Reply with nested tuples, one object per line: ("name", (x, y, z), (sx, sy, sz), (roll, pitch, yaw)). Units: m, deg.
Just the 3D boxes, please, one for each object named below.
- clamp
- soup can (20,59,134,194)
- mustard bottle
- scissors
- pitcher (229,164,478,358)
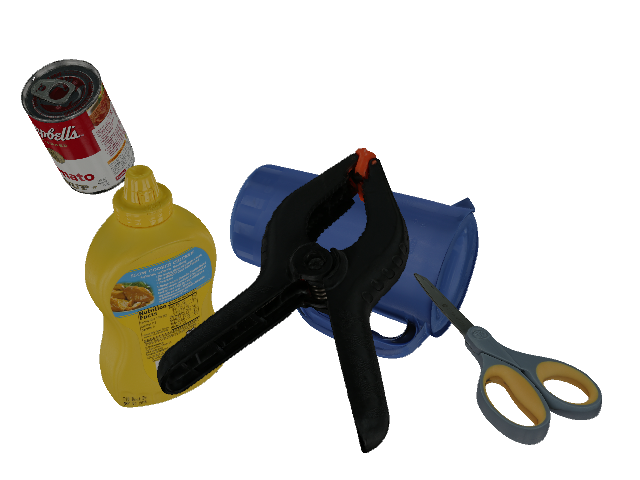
("clamp", (0.007, 0.028, 0.552), (0.120, 0.171, 0.039), (24, -26, 17))
("soup can", (-0.205, -0.096, 0.912), (0.068, 0.068, 0.102), (0, -34, 10))
("mustard bottle", (-0.122, 0.030, 0.777), (0.096, 0.192, 0.058), (-21, 41, -24))
("scissors", (0.138, 0.078, 0.788), (0.096, 0.016, 0.202), (-1, 31, -10))
("pitcher", (0.029, 0.011, 1.092), (0.243, 0.145, 0.149), (17, 23, 21))
